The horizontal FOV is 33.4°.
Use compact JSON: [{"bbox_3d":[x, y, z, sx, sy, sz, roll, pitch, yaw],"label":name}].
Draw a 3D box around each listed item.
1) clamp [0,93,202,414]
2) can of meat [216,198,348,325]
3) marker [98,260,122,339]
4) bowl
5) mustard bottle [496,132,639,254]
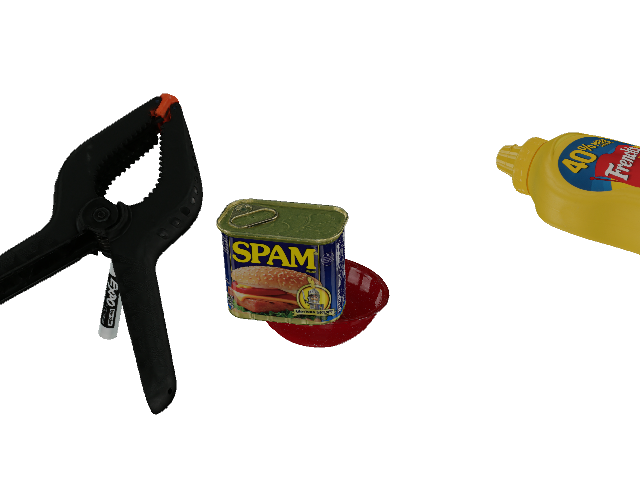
[{"bbox_3d":[-0.123,0.001,0.651,0.165,0.209,0.036,22,-28,16],"label":"clamp"},{"bbox_3d":[-0.029,0.018,0.861,0.102,0.084,0.057,5,30,13],"label":"can of meat"},{"bbox_3d":[-0.201,0.046,1.050,0.020,0.121,0.020,12,33,-8],"label":"marker"},{"bbox_3d":[-0.005,0.074,1.209,0.162,0.055,0.162,4,26,-2],"label":"bowl"},{"bbox_3d":[0.202,-0.031,0.709,0.192,0.058,0.096,21,40,37],"label":"mustard bottle"}]
